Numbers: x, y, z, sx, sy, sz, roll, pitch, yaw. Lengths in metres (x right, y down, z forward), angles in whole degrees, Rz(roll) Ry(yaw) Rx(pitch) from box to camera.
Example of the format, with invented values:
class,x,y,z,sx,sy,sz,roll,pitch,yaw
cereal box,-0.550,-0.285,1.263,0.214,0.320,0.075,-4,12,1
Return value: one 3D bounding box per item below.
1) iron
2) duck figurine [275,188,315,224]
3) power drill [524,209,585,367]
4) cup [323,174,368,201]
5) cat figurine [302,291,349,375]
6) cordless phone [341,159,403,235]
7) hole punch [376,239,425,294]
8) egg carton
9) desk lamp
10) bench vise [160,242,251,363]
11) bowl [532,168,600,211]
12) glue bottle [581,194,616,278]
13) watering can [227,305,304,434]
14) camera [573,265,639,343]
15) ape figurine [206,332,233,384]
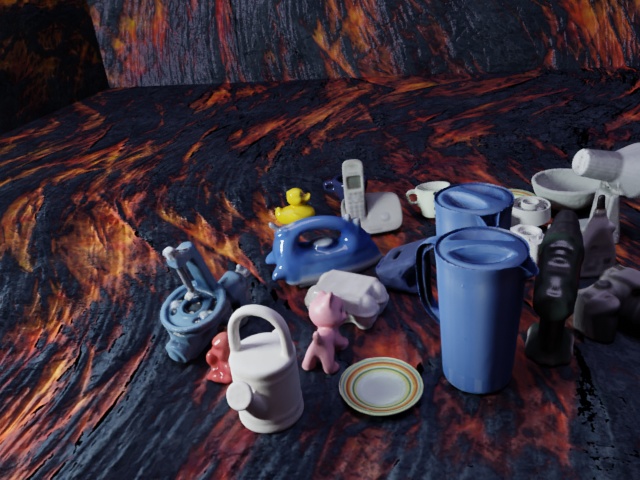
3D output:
class,x,y,z,sx,sy,sz,roll,pitch,yaw
iron,0.011,0.004,1.228,0.258,0.142,0.118,-12,28,-12
duck figurine,-0.067,-0.092,1.490,0.105,0.086,0.077,-13,28,-13
power drill,0.381,0.085,0.927,0.075,0.209,0.230,7,30,23
cup,0.069,-0.120,1.507,0.117,0.095,0.091,-5,27,1
cat figurine,0.009,0.145,0.982,0.067,0.118,0.128,2,28,15
cordless phone,0.121,-0.106,1.373,0.147,0.185,0.094,-8,27,-5
hole punch,0.169,0.048,1.169,0.100,0.091,0.109,8,30,25
egg carton,0.052,0.112,1.091,0.150,0.069,0.107,9,31,26
desk lamp,0.618,-0.101,1.236,0.203,0.214,0.117,-8,27,-5
bench vise,-0.215,0.083,1.034,0.121,0.220,0.207,3,29,16
bowl,0.609,-0.115,1.416,0.167,0.075,0.167,-4,27,3
glue bottle,0.540,-0.008,1.116,0.078,0.173,0.037,-4,27,3
watering can,-0.083,0.185,0.841,0.101,0.194,0.172,-8,27,-4
camera,0.526,0.112,0.965,0.143,0.101,0.136,-20,30,-25
ape figurine,-0.155,0.192,0.951,0.076,0.092,0.077,-15,29,-17
